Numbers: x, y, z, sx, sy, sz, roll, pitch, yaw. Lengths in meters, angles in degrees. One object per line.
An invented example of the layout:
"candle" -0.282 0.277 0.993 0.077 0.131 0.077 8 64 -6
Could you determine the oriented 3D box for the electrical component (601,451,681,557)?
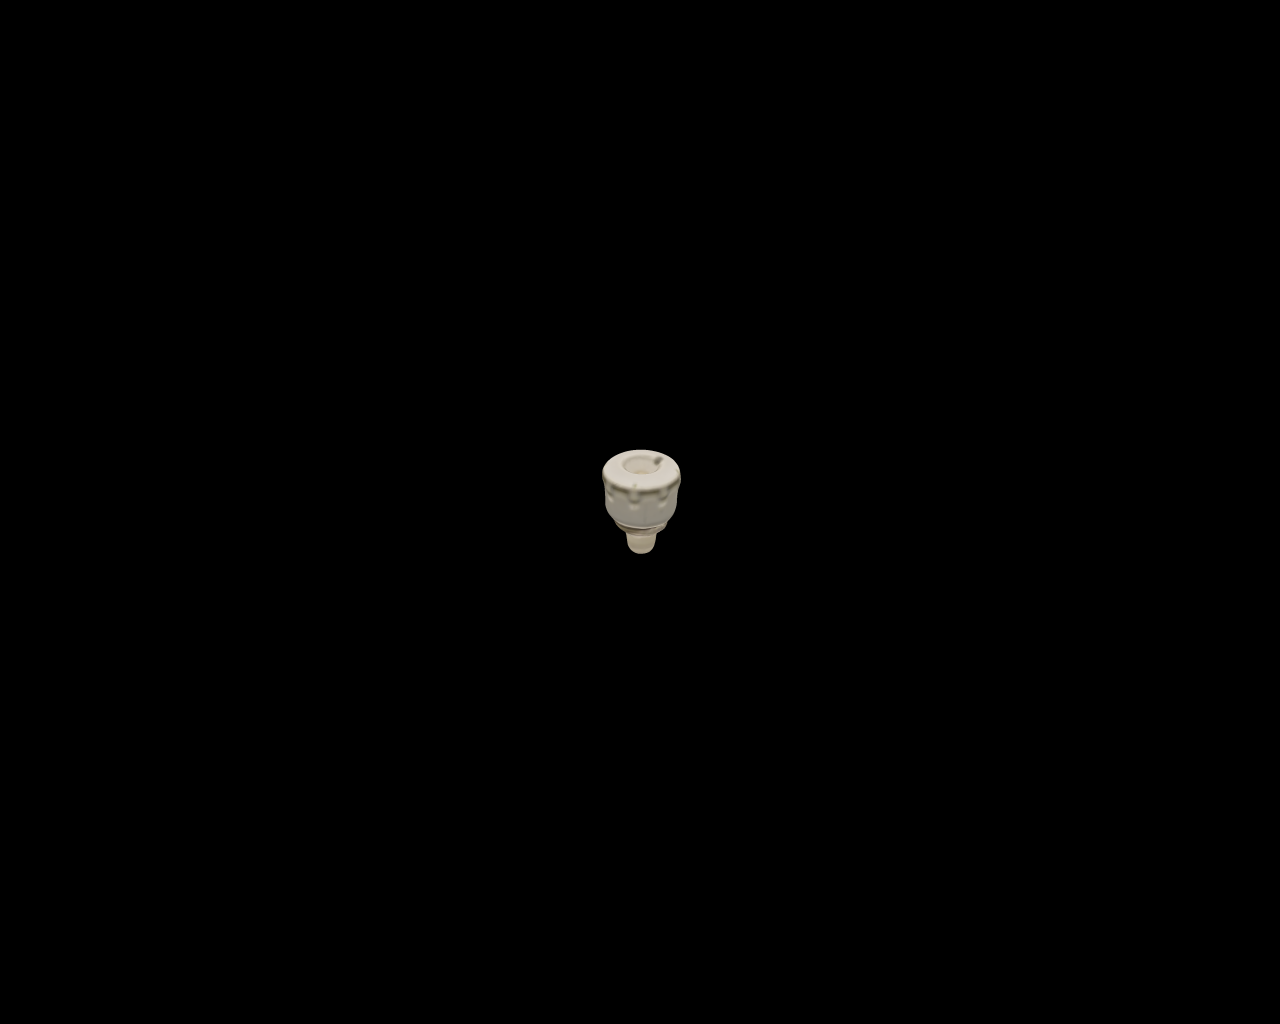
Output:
"electrical component" 0.001 -0.003 0.650 0.048 0.062 0.048 0 31 0
